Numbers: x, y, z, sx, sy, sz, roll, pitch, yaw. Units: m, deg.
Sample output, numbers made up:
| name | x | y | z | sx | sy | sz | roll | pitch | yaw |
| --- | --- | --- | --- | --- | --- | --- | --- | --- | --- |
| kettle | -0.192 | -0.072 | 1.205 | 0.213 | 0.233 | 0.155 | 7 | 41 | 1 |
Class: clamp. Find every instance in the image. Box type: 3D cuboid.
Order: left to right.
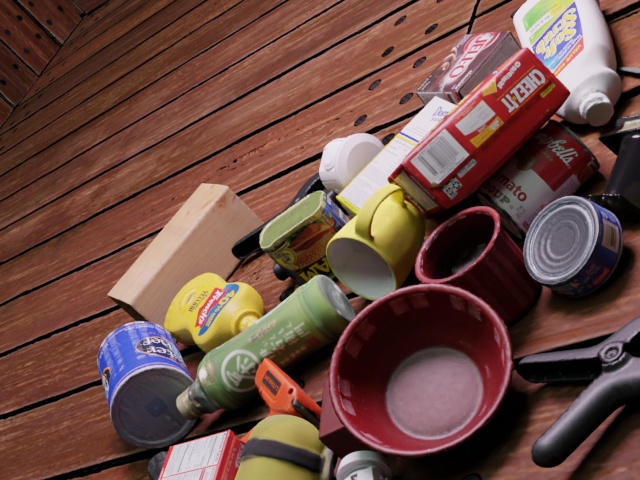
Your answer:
| name | x | y | z | sx | sy | sz | roll | pitch | yaw |
| --- | --- | --- | --- | --- | --- | --- | --- | --- | --- |
| clamp | -0.024 | -0.037 | 1.385 | 0.210 | 0.036 | 0.165 | -50 | 26 | -16 |
| clamp | 0.224 | 0.106 | 0.804 | 0.172 | 0.039 | 0.120 | -29 | 31 | 29 |

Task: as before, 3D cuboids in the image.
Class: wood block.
| name | x | y | z | sx | sy | sz | roll | pitch | yaw |
| --- | --- | --- | --- | --- | --- | --- | --- | --- | --- |
| wood block | -0.180 | 0.029 | 1.454 | 0.206 | 0.090 | 0.090 | -52 | 26 | -15 |

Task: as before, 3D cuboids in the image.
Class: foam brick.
| name | x | y | z | sx | sy | sz | roll | pitch | yaw |
| --- | --- | --- | --- | --- | --- | --- | --- | --- | --- |
| foam brick | 0.036 | 0.161 | 0.981 | 0.051 | 0.053 | 0.078 | -31 | 27 | 25 |

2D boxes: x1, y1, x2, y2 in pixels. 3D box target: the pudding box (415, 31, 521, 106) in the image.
| name | x | y | z | sx | sy | sz | roll | pitch | yaw |
| --- | --- | --- | --- | --- | --- | --- | --- | --- | --- |
| pudding box | 0.186 | -0.212 | 1.339 | 0.113 | 0.039 | 0.090 | -51 | 26 | -15 |

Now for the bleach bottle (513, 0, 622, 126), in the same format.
| name | x | y | z | sx | sy | sz | roll | pitch | yaw |
| --- | --- | --- | --- | --- | --- | --- | --- | --- | --- |
| bleach bottle | 0.280 | -0.201 | 1.161 | 0.103 | 0.068 | 0.251 | -37 | 28 | 21 |

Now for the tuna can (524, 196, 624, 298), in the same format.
| name | x | y | z | sx | sy | sz | roll | pitch | yaw |
| --- | --- | --- | --- | --- | --- | --- | --- | --- | --- |
| tuna can | 0.220 | 0.005 | 0.935 | 0.086 | 0.033 | 0.086 | -33 | 45 | 40 |

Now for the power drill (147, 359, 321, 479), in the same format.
| name | x | y | z | sx | sy | sz | roll | pitch | yaw |
| --- | --- | --- | --- | --- | --- | --- | --- | --- | --- |
| power drill | -0.089 | 0.213 | 1.084 | 0.187 | 0.057 | 0.185 | -50 | 30 | -5 |

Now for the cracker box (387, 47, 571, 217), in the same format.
| name | x | y | z | sx | sy | sz | roll | pitch | yaw |
| --- | --- | --- | --- | --- | --- | --- | --- | --- | --- |
| cracker box | 0.156 | -0.102 | 1.096 | 0.164 | 0.072 | 0.213 | -44 | -1 | -1 |

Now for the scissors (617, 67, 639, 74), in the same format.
| name | x | y | z | sx | sy | sz | roll | pitch | yaw |
| --- | --- | --- | --- | --- | --- | --- | --- | --- | --- |
| scissors | 0.333 | -0.153 | 1.035 | 0.096 | 0.016 | 0.202 | -30 | 19 | -23 |

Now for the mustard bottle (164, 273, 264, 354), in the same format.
| name | x | y | z | sx | sy | sz | roll | pitch | yaw |
| --- | --- | --- | --- | --- | --- | --- | --- | --- | --- |
| mustard bottle | -0.119 | 0.095 | 1.302 | 0.096 | 0.058 | 0.192 | -51 | 27 | -16 |

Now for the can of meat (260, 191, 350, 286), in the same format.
| name | x | y | z | sx | sy | sz | roll | pitch | yaw |
| --- | --- | --- | --- | --- | --- | --- | --- | --- | --- |
| can of meat | -0.008 | 0.002 | 1.250 | 0.102 | 0.084 | 0.057 | -35 | 27 | 19 |

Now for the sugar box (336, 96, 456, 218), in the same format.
| name | x | y | z | sx | sy | sz | roll | pitch | yaw |
| --- | --- | --- | --- | --- | --- | --- | --- | --- | --- |
| sugar box | 0.107 | -0.085 | 1.254 | 0.176 | 0.048 | 0.093 | -43 | 32 | -4 |

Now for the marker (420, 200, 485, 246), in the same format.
| name | x | y | z | sx | sy | sz | roll | pitch | yaw |
| --- | --- | --- | --- | --- | --- | --- | --- | --- | --- |
| marker | 0.158 | -0.024 | 1.119 | 0.121 | 0.020 | 0.020 | -37 | 26 | 14 |

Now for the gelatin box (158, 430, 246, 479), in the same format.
| name | x | y | z | sx | sy | sz | roll | pitch | yaw |
| --- | --- | --- | --- | --- | --- | --- | --- | --- | --- |
| gelatin box | -0.115 | 0.226 | 1.011 | 0.089 | 0.030 | 0.073 | -21 | 37 | 36 |

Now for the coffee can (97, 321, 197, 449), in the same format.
| name | x | y | z | sx | sy | sz | roll | pitch | yaw |
| --- | --- | --- | --- | --- | --- | --- | --- | --- | --- |
| coffee can | -0.205 | 0.169 | 1.264 | 0.103 | 0.102 | 0.140 | -44 | 25 | 0 |

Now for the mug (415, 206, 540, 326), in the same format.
| name | x | y | z | sx | sy | sz | roll | pitch | yaw |
| --- | --- | --- | --- | --- | --- | --- | --- | --- | --- |
| mug | 0.145 | 0.025 | 0.991 | 0.093 | 0.081 | 0.117 | -42 | 26 | 5 |

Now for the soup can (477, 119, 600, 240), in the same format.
| name | x | y | z | sx | sy | sz | roll | pitch | yaw |
| --- | --- | --- | --- | --- | --- | --- | --- | --- | --- |
| soup can | 0.211 | -0.058 | 1.038 | 0.102 | 0.068 | 0.068 | -44 | 25 | 2 |

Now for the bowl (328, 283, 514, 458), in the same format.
| name | x | y | z | sx | sy | sz | roll | pitch | yaw |
| --- | --- | --- | --- | --- | --- | --- | --- | --- | --- |
| bowl | 0.091 | 0.120 | 0.918 | 0.162 | 0.055 | 0.162 | -12 | 54 | 16 |
